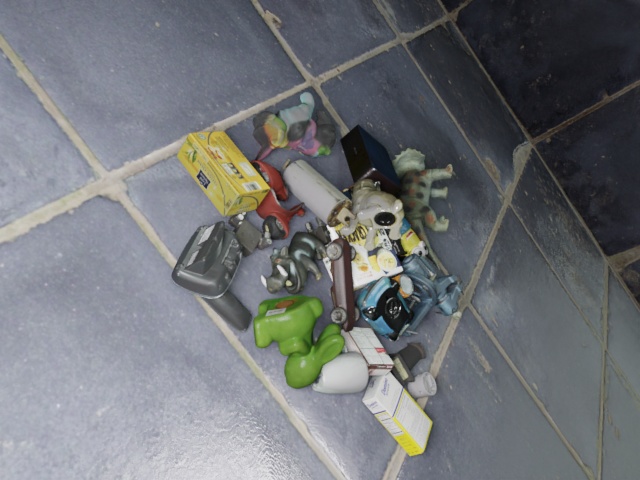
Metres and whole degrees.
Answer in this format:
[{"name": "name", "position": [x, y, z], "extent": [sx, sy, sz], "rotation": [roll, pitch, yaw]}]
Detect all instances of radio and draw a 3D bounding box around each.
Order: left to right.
[{"name": "radio", "position": [0.140, -0.207, 1.476], "extent": [0.131, 0.073, 0.230], "rotation": [33, 30, -32]}]

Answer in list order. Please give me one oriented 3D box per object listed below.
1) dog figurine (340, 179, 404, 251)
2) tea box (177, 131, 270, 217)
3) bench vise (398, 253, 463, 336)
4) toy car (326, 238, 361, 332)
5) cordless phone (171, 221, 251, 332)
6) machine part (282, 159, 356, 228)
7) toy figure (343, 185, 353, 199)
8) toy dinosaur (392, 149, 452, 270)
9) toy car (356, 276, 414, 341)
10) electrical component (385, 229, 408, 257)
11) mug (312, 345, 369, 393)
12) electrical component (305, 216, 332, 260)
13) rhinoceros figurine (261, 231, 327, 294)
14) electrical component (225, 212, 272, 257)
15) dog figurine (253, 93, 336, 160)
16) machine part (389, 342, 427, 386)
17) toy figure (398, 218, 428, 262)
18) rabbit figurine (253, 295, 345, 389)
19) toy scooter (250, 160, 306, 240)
[{"name": "dog figurine", "position": [0.134, -0.096, 1.265], "extent": [0.121, 0.172, 0.190], "rotation": [40, 42, -32]}, {"name": "tea box", "position": [-0.192, -0.134, 1.069], "extent": [0.170, 0.068, 0.098], "rotation": [51, 35, 17]}, {"name": "bench vise", "position": [0.264, 0.163, 1.386], "extent": [0.240, 0.129, 0.223], "rotation": [-49, 116, -30]}, {"name": "toy car", "position": [0.047, 0.096, 1.163], "extent": [0.089, 0.053, 0.202], "rotation": [7, 79, -67]}, {"name": "cordless phone", "position": [-0.174, 0.070, 0.997], "extent": [0.184, 0.089, 0.147], "rotation": [52, 33, -29]}, {"name": "machine part", "position": [-0.009, -0.107, 1.224], "extent": [0.243, 0.079, 0.079], "rotation": [42, 29, 28]}, {"name": "toy figure", "position": [0.094, -0.112, 1.422], "extent": [0.154, 0.058, 0.064], "rotation": [-40, 136, -54]}, {"name": "toy dinosaur", "position": [0.278, -0.112, 1.562], "extent": [0.131, 0.192, 0.405], "rotation": [83, 17, -56]}, {"name": "toy car", "position": [0.140, 0.155, 1.249], "extent": [0.109, 0.103, 0.161], "rotation": [-50, 122, -20]}, {"name": "electrical component", "position": [0.171, -0.001, 1.419], "extent": [0.048, 0.075, 0.119], "rotation": [-7, 68, -52]}, {"name": "mug", "position": [0.031, 0.259, 1.085], "extent": [0.107, 0.081, 0.109], "rotation": [1, 70, -39]}, {"name": "electrical component", "position": [-0.003, -0.004, 1.231], "extent": [0.021, 0.063, 0.094], "rotation": [-2, 69, -50]}, {"name": "rhinoceros figurine", "position": [-0.052, 0.049, 1.133], "extent": [0.112, 0.073, 0.190], "rotation": [50, 38, -14]}, {"name": "electrical component", "position": [-0.147, -0.014, 1.091], "extent": [0.102, 0.045, 0.078], "rotation": [47, 38, -16]}, {"name": "dog figurine", "position": [-0.067, -0.244, 1.290], "extent": [0.191, 0.108, 0.219], "rotation": [50, 43, -17]}, {"name": "machine part", "position": [0.209, 0.293, 1.296], "extent": [0.084, 0.039, 0.139], "rotation": [53, 39, 6]}, {"name": "toy figure", "position": [0.223, -0.006, 1.474], "extent": [0.082, 0.089, 0.180], "rotation": [-40, 88, -15]}, {"name": "rabbit figurine", "position": [-0.035, 0.193, 1.018], "extent": [0.121, 0.159, 0.170], "rotation": [-111, -173, -76]}, {"name": "toy scooter", "position": [-0.093, -0.091, 1.180], "extent": [0.135, 0.075, 0.184], "rotation": [-15, 81, -51]}]
